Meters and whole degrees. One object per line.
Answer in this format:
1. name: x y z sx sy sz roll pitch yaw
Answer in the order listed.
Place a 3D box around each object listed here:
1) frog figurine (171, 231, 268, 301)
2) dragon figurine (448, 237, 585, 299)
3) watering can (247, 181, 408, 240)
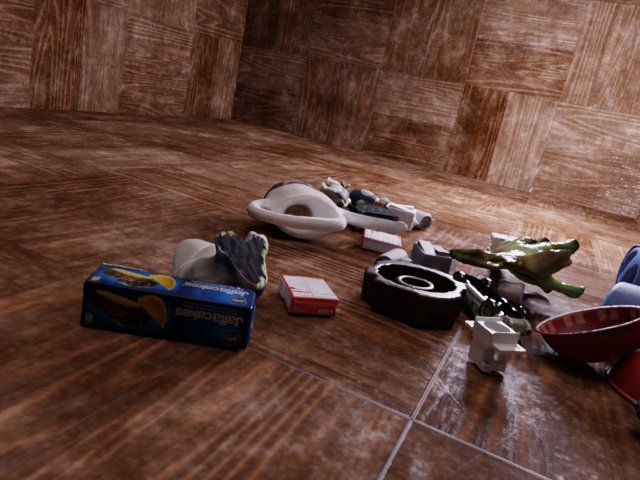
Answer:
1. frog figurine: -0.159 0.051 0.746 0.158 0.122 0.139 -21 8 30
2. dragon figurine: 0.378 0.034 1.066 0.242 0.122 0.410 11 -2 -18
3. watering can: 0.004 -0.058 1.161 0.347 0.103 0.227 5 16 -18
